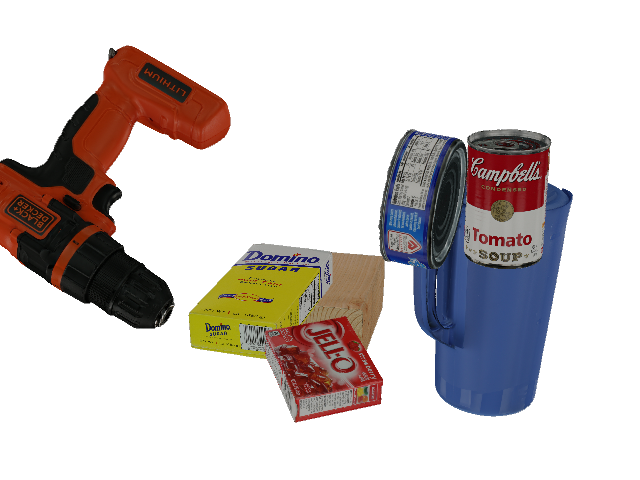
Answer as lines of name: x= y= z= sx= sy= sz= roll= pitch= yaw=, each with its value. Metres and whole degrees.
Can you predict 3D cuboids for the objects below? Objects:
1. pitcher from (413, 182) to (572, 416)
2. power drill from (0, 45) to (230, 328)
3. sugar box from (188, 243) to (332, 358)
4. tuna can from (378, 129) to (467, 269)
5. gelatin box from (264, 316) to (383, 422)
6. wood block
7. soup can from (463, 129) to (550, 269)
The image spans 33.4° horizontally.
pitcher: x=0.172 y=0.057 z=1.103 sx=0.149 sy=0.243 sz=0.145 roll=5 pitch=21 yaw=8
power drill: x=-0.148 y=-0.044 z=0.790 sx=0.184 sy=0.187 sz=0.057 roll=32 pitch=-27 yaw=8
sugar box: x=-0.056 y=0.057 z=1.085 sx=0.093 sy=0.048 sz=0.176 roll=6 pitch=27 yaw=16
tuna can: x=0.066 y=-0.025 z=0.675 sx=0.034 sy=0.086 sz=0.086 roll=12 pitch=4 yaw=18
gelatin box: x=0.001 y=0.101 z=0.862 sx=0.073 sy=0.030 sz=0.089 roll=-9 pitch=35 yaw=-15
wood block: x=0.031 y=0.094 z=1.502 sx=0.091 sy=0.090 sz=0.206 roll=5 pitch=20 yaw=10
soup can: x=0.154 y=-0.035 z=0.887 sx=0.068 sy=0.102 sz=0.068 roll=-1 pitch=21 yaw=0
